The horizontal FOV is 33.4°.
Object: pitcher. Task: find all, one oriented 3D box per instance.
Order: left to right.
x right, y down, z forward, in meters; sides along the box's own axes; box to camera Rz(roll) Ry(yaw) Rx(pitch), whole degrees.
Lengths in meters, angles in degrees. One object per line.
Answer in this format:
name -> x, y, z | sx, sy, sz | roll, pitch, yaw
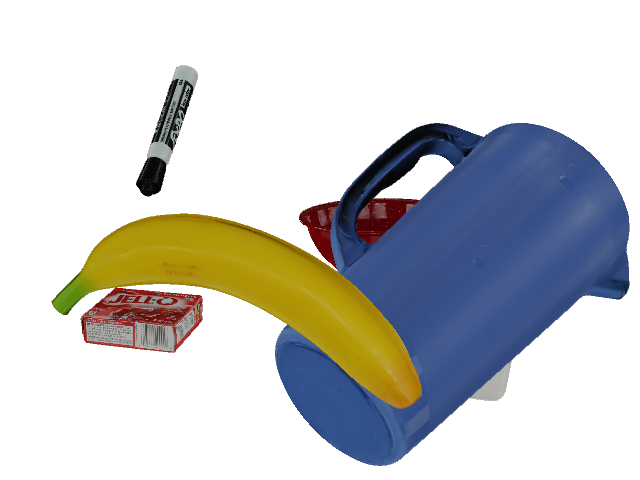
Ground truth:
pitcher -> 0.079, 0.028, 0.715 | 0.242, 0.145, 0.149 | -38, 29, -30

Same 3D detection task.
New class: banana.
banana -> -0.037, 0.028, 0.552 | 0.198, 0.070, 0.037 | 15, 10, 8

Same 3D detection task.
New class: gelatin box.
gelatin box -> -0.160, 0.070, 0.963 | 0.089, 0.030, 0.073 | 5, 19, 13

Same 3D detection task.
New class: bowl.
bowl -> 0.060, -0.001, 1.077 | 0.162, 0.055, 0.162 | -2, 13, 0

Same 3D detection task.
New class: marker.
marker -> -0.117, -0.084, 0.814 | 0.020, 0.121, 0.020 | 8, -34, 5

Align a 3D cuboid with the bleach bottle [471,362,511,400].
bleach bottle -> 0.180, 0.053, 1.224 | 0.103, 0.251, 0.068 | 9, 15, 16
